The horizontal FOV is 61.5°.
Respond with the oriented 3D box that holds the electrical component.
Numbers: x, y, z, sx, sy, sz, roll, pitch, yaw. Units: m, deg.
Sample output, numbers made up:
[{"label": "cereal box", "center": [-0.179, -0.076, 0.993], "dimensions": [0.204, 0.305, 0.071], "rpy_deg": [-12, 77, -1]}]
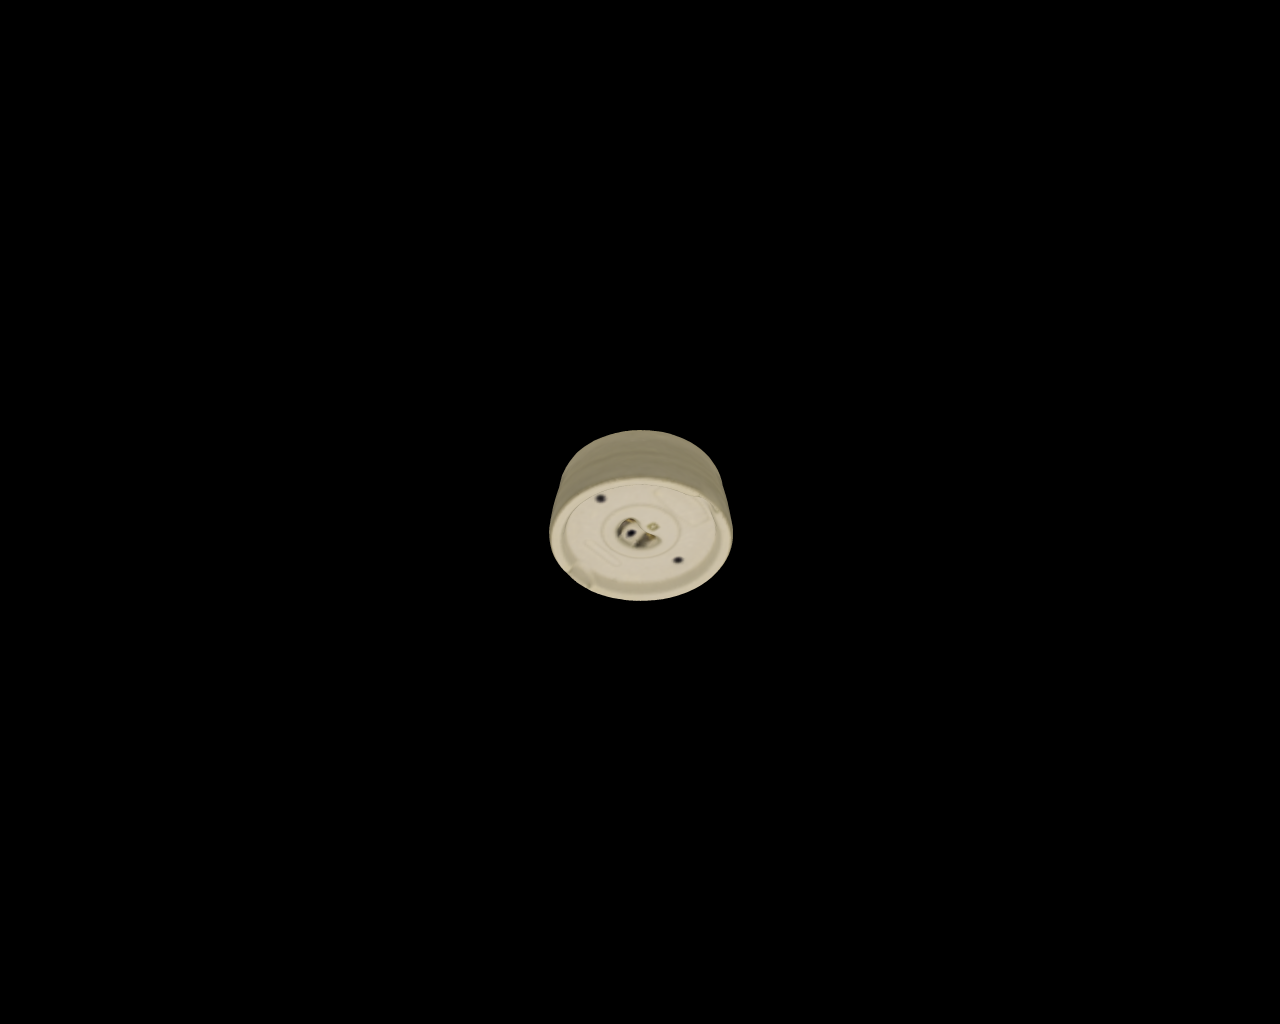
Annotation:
[{"label": "electrical component", "center": [0.001, -0.003, 0.650], "dimensions": [0.108, 0.060, 0.108], "rpy_deg": [0, -44, 0]}]
